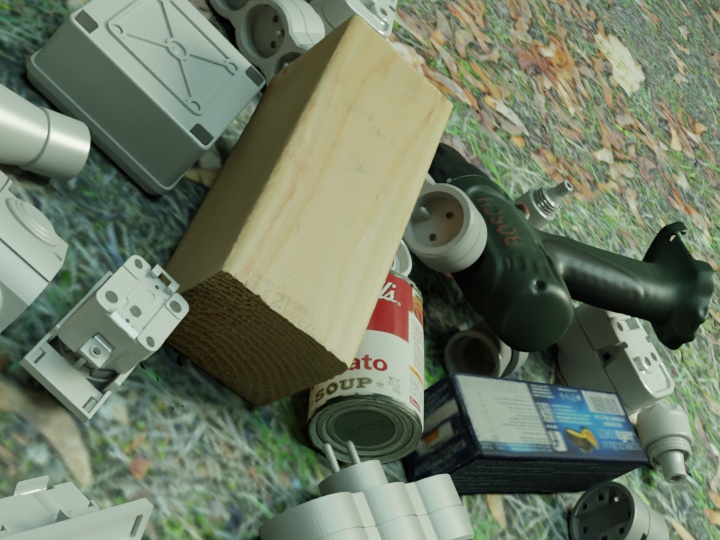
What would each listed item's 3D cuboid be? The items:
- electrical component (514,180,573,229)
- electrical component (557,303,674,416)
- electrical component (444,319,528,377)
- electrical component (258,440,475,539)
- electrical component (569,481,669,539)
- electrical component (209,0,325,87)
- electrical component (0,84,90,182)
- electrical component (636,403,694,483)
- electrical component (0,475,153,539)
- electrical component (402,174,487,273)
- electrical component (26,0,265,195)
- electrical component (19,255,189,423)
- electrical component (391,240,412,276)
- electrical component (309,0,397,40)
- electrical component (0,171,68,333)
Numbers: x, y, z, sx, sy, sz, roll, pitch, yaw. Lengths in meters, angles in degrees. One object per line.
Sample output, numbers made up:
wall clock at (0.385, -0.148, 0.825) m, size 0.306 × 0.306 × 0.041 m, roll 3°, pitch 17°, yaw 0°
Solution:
electrical component at (0.160, -0.058, 0.945) m, size 0.035 × 0.061 × 0.035 m, roll 31°, pitch 39°, yaw -29°
electrical component at (0.202, 0.073, 0.878) m, size 0.054 × 0.059 × 0.095 m, roll -4°, pitch 63°, yaw -52°
electrical component at (0.092, 0.058, 0.770) m, size 0.055 × 0.045 × 0.045 m, roll -20°, pitch 76°, yaw -56°
electrical component at (0.001, 0.128, 0.588) m, size 0.138 × 0.052 × 0.073 m, roll 3°, pitch 57°, yaw -49°
electrical component at (0.184, 0.184, 0.759) m, size 0.047 × 0.055 × 0.055 m, roll 36°, pitch 36°, yaw -30°
electrical component at (-0.052, -0.178, 0.807) m, size 0.138 × 0.052 × 0.074 m, roll 58°, pitch 32°, yaw 9°
electrical component at (-0.177, -0.071, 0.567) m, size 0.065 × 0.044 × 0.044 m, roll 18°, pitch 46°, yaw -47°
electrical component at (0.255, 0.145, 0.890) m, size 0.043 × 0.043 × 0.062 m, roll 28°, pitch 42°, yaw -33°
electrical component at (-0.145, 0.122, 0.399) m, size 0.063 × 0.078 × 0.121 m, roll 36°, pitch 23°, yaw 31°
electrical component at (0.031, -0.047, 0.755) m, size 0.138 × 0.052 × 0.074 m, roll 38°, pitch -1°, yaw 26°
electrical component at (-0.127, -0.118, 0.656) m, size 0.109 × 0.056 × 0.108 m, roll 44°, pitch 34°, yaw -12°
electrical component at (-0.120, 0.030, 0.521) m, size 0.042 × 0.064 × 0.081 m, roll 46°, pitch 33°, yaw -12°
electrical component at (0.000, 0.000, 0.702) m, size 0.066 × 0.055 × 0.048 m, roll 58°, pitch 33°, yaw 8°
electrical component at (-0.010, -0.209, 0.880) m, size 0.054 × 0.059 × 0.095 m, roll 37°, pitch 36°, yaw -22°
electrical component at (-0.172, -0.001, 0.473) m, size 0.051 × 0.080 × 0.080 m, roll 46°, pitch 33°, yaw -20°
